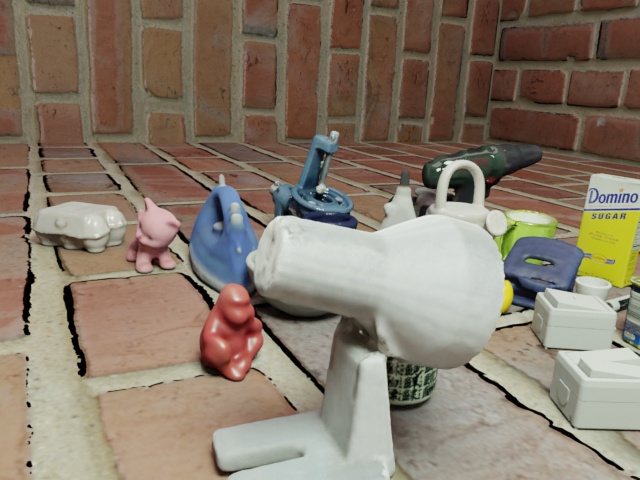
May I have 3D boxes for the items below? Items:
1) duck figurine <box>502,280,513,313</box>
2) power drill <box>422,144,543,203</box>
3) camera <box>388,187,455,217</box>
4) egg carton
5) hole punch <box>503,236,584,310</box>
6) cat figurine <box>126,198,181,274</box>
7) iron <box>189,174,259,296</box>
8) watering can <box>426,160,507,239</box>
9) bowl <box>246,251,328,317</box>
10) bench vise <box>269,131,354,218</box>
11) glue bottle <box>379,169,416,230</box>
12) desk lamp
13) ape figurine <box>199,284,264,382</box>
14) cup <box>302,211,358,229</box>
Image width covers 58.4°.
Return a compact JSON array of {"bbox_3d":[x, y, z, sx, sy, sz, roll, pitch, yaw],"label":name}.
[{"bbox_3d":[0.223,0.057,0.813,0.104,0.086,0.077,3,16,1],"label":"duck figurine"},{"bbox_3d":[0.305,-0.082,1.099,0.230,0.208,0.075,0,16,-9],"label":"power drill"},{"bbox_3d":[0.224,-0.068,1.238,0.136,0.101,0.144,14,19,36],"label":"camera"},{"bbox_3d":[-0.427,-0.024,1.019,0.150,0.069,0.107,7,16,15],"label":"egg carton"},{"bbox_3d":[0.328,0.049,0.851,0.108,0.091,0.101,14,19,34],"label":"hole punch"},{"bbox_3d":[-0.268,-0.013,0.917,0.067,0.118,0.127,-8,19,-33],"label":"cat figurine"},{"bbox_3d":[-0.141,-0.015,0.904,0.119,0.141,0.257,-2,16,-18],"label":"iron"},{"bbox_3d":[0.232,-0.032,0.933,0.172,0.194,0.101,16,21,40],"label":"watering can"},{"bbox_3d":[-0.018,0.060,0.780,0.167,0.075,0.167,3,15,0],"label":"bowl"},{"bbox_3d":[-0.027,-0.101,1.085,0.206,0.220,0.122,10,17,25],"label":"bench vise"},{"bbox_3d":[0.133,-0.031,0.952,0.078,0.173,0.037,2,16,-4],"label":"glue bottle"},{"bbox_3d":[0.026,0.084,0.440,0.204,0.213,0.117,-4,17,-22],"label":"desk lamp"},{"bbox_3d":[-0.094,0.092,0.615,0.078,0.092,0.075,-10,20,-40],"label":"ape figurine"},{"bbox_3d":[0.009,0.003,0.950,0.092,0.095,0.117,-3,17,-21],"label":"cup"}]
